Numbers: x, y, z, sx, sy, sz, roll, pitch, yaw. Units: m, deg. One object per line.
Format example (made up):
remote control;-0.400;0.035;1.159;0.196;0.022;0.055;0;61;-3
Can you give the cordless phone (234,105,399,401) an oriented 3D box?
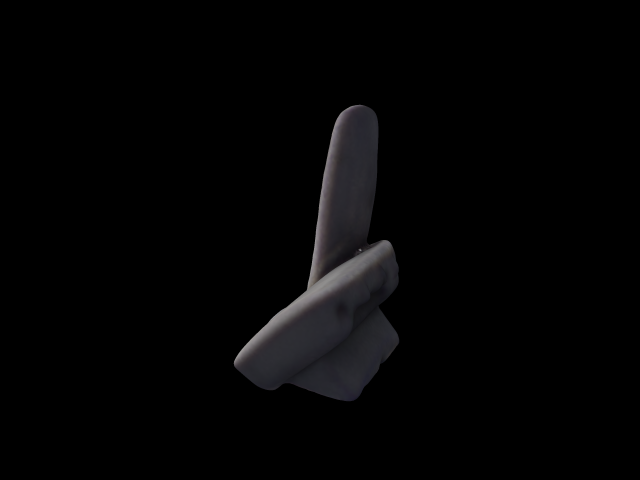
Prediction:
cordless phone;0.004;0.001;0.400;0.094;0.185;0.148;5;15;19
